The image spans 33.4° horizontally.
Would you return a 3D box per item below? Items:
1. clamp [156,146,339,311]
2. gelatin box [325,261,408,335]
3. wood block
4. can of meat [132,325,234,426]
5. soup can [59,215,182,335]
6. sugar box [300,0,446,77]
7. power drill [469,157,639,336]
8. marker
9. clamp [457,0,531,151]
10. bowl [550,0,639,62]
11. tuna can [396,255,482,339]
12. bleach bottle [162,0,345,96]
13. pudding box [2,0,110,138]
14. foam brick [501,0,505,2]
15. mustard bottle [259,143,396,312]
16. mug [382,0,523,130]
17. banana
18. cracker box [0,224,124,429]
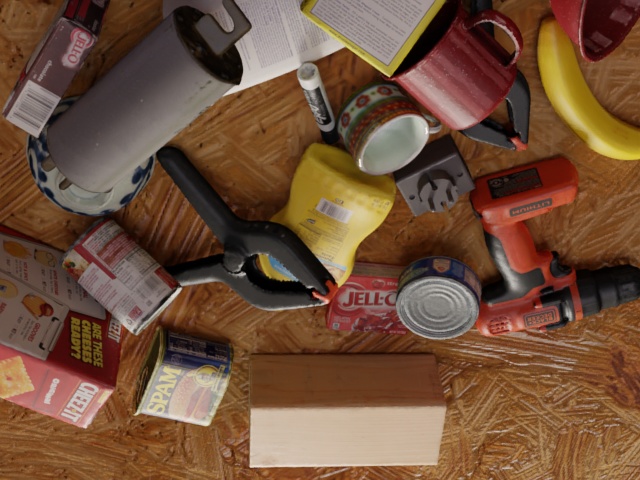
[{"bbox_3d":[-0.085,0.020,1.037,0.210,0.036,0.165,28,125,8],"label":"clamp"},{"bbox_3d":[0.055,0.061,1.121,0.089,0.030,0.073,5,123,-9],"label":"gelatin box"},{"bbox_3d":[0.026,0.185,1.168,0.206,0.090,0.091,0,124,-5],"label":"wood block"},{"bbox_3d":[-0.147,0.149,1.148,0.083,0.057,0.102,15,122,-18],"label":"can of meat"},{"bbox_3d":[-0.192,0.034,1.035,0.102,0.068,0.069,44,113,0],"label":"soup can"},{"bbox_3d":[0.070,-0.230,0.852,0.093,0.048,0.176,33,105,-14],"label":"sugar box"},{"bbox_3d":[0.235,0.011,1.086,0.184,0.057,0.187,-15,124,5],"label":"power drill"},{"bbox_3d":[0.001,-0.120,0.967,0.020,0.020,0.121,-15,154,5],"label":"marker"},{"bbox_3d":[0.131,-0.144,0.984,0.120,0.039,0.171,-23,117,19],"label":"clamp"},{"bbox_3d":[0.236,-0.234,0.891,0.055,0.161,0.162,29,128,27],"label":"bowl"},{"bbox_3d":[0.119,0.059,1.075,0.086,0.033,0.086,6,127,7],"label":"tuna can"},{"bbox_3d":[-0.003,-0.198,0.921,0.251,0.068,0.102,-16,124,3],"label":"bleach bottle"},{"bbox_3d":[-0.224,-0.156,0.912,0.039,0.090,0.114,31,117,-20],"label":"pudding box"},{"bbox_3d":[0.152,-0.252,0.903,0.051,0.053,0.078,-34,119,17],"label":"foam brick"},{"bbox_3d":[-0.007,0.001,1.050,0.096,0.058,0.192,24,126,-7],"label":"mustard bottle"},{"bbox_3d":[0.121,-0.153,0.904,0.081,0.093,0.117,38,136,-22],"label":"mug"},{"bbox_3d":[0.259,-0.130,1.008,0.197,0.037,0.070,34,99,-25],"label":"banana"},{"bbox_3d":[-0.297,0.069,1.014,0.213,0.164,0.072,26,120,-21],"label":"cracker box"}]
